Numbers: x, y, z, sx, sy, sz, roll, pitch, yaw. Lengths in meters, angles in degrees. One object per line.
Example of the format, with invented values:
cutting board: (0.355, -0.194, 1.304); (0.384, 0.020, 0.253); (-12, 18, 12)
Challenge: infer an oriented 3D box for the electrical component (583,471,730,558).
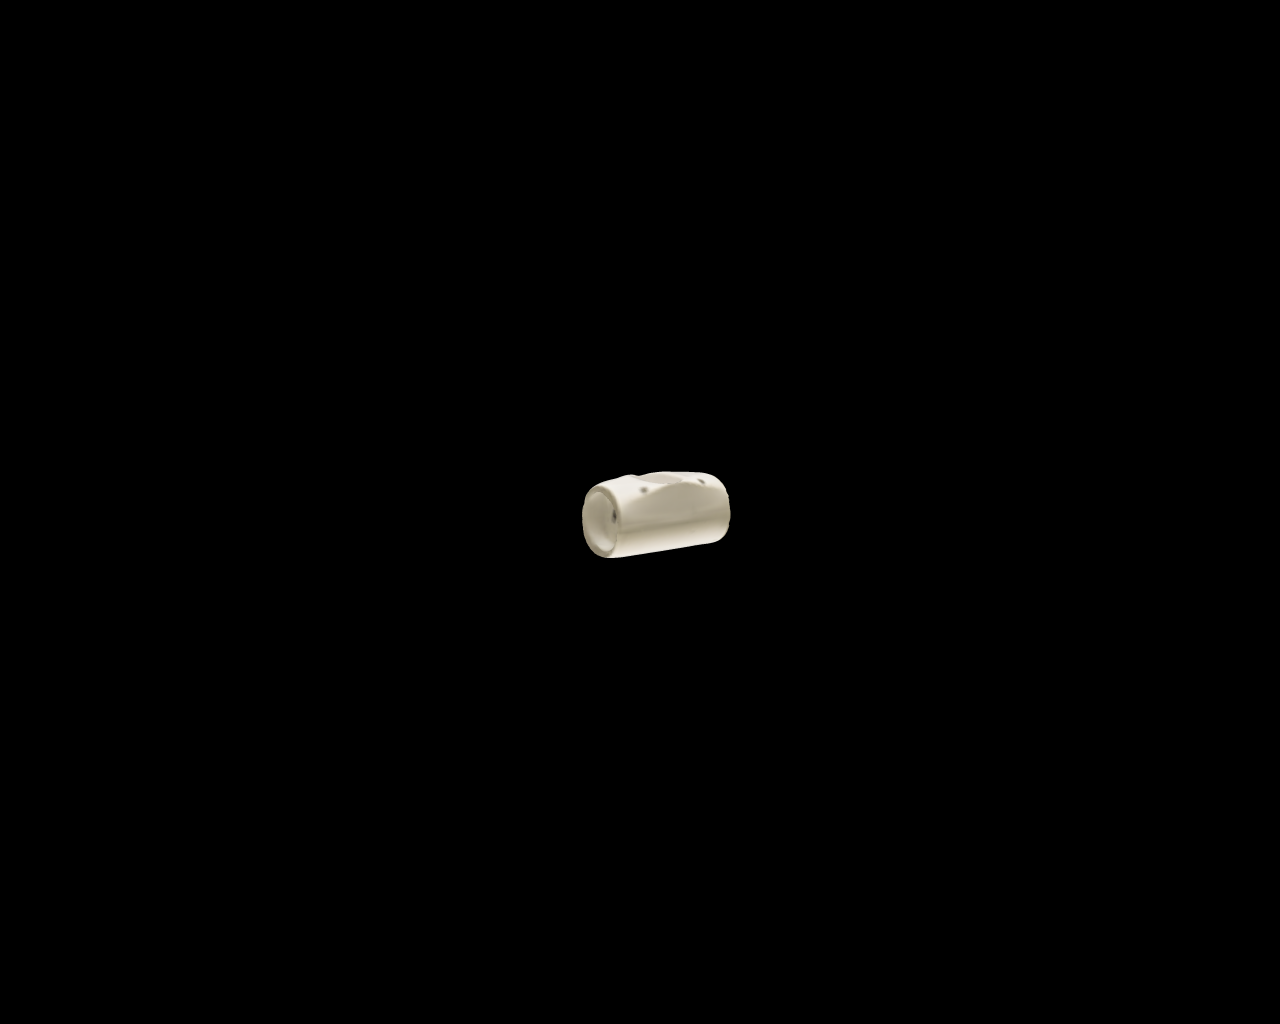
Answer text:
electrical component: (0.001, -0.003, 0.650); (0.077, 0.043, 0.079); (-8, 15, -30)
